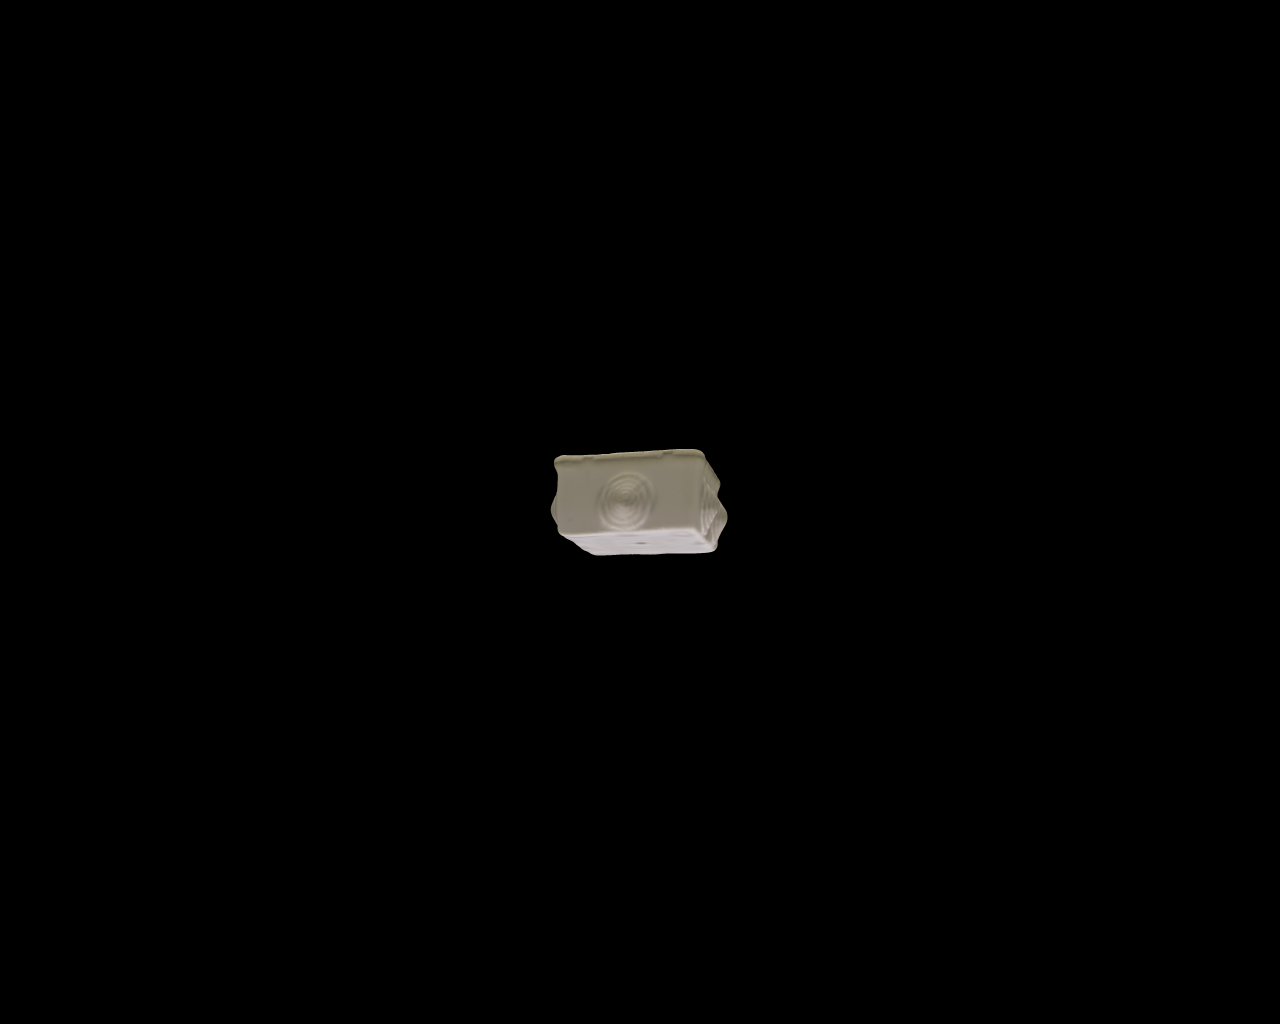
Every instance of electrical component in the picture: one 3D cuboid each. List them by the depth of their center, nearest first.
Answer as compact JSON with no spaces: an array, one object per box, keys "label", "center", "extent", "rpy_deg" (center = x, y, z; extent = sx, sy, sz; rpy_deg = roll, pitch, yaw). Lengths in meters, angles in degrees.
[{"label":"electrical component","center":[0.001,-0.003,0.650],"extent":[0.100,0.048,0.099],"rpy_deg":[-2,-12,11]}]
